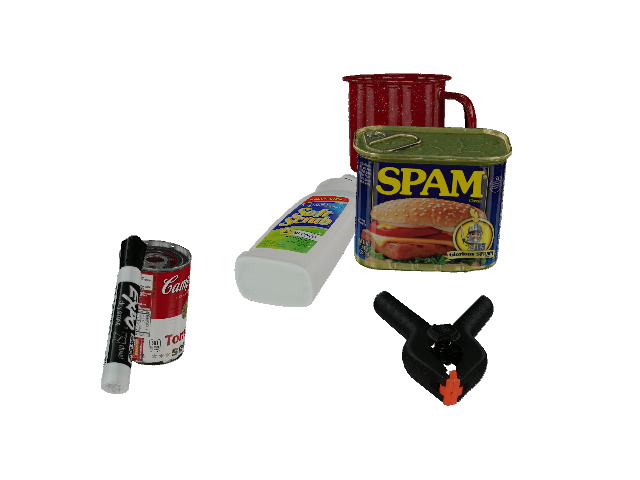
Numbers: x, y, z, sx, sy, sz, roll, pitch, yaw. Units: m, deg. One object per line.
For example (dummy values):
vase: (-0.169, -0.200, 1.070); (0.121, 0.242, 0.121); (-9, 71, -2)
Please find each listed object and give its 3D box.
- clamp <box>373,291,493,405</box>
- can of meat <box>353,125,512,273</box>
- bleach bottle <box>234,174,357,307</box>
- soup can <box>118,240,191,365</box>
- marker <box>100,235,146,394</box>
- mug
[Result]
clamp: (0.125, 0.096, 1.022); (0.120, 0.039, 0.171); (-7, 31, -7)
can of meat: (0.071, -0.027, 0.709); (0.102, 0.084, 0.057); (2, 25, 3)
bleach bottle: (-0.011, -0.014, 1.332); (0.103, 0.068, 0.250); (8, 34, 19)
soup can: (-0.161, 0.059, 1.019); (0.068, 0.102, 0.068); (6, 22, -3)
marker: (-0.137, 0.049, 0.750); (0.020, 0.121, 0.020); (1, -33, 0)
mug: (0.076, -0.099, 0.911); (0.117, 0.081, 0.093); (4, 13, 23)
